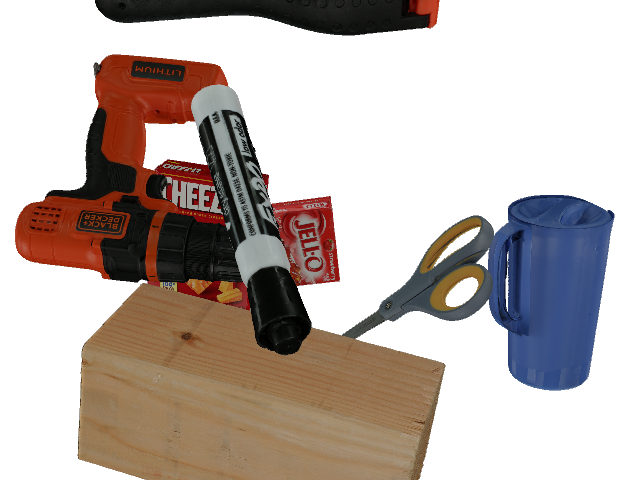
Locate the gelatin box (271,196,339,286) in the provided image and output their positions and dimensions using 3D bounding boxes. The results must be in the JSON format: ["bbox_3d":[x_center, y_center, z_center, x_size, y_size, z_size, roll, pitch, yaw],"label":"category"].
[{"bbox_3d":[-0.021,0.003,1.091,0.073,0.089,0.030,-6,28,-1],"label":"gelatin box"}]

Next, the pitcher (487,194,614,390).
[{"bbox_3d":[0.297,0.071,1.396,0.149,0.243,0.144,5,21,14],"label":"pitcher"}]

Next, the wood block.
[{"bbox_3d":[-0.036,0.107,0.667,0.206,0.090,0.090,14,28,12],"label":"wood block"}]

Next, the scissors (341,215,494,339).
[{"bbox_3d":[0.068,0.062,0.861,0.016,0.202,0.096,33,22,-30],"label":"scissors"}]

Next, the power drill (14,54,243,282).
[{"bbox_3d":[-0.122,-0.054,0.815,0.184,0.187,0.057,7,-34,3],"label":"power drill"}]

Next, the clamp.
[{"bbox_3d":[-0.027,-0.131,0.547,0.171,0.039,0.120,12,41,15],"label":"clamp"}]

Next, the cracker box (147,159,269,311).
[{"bbox_3d":[-0.172,-0.002,1.613,0.164,0.214,0.072,9,18,8],"label":"cracker box"}]

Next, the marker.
[{"bbox_3d":[-0.026,-0.010,0.378,0.020,0.121,0.020,-12,-40,-10],"label":"marker"}]
